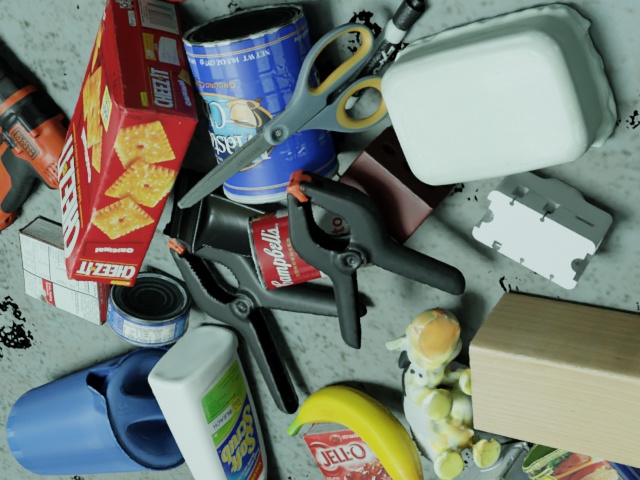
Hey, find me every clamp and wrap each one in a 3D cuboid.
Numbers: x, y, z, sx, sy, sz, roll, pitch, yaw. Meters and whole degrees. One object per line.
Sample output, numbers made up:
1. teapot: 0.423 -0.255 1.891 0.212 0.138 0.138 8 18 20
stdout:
1. clamp: -0.068 0.070 1.062 0.210 0.036 0.165 34 123 14
2. clamp: 0.039 0.008 0.877 0.120 0.039 0.171 -25 118 14

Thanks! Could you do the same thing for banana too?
1. banana: 0.039 0.183 1.032 0.198 0.037 0.069 14 99 53

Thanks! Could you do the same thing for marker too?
1. marker: 0.048 -0.152 0.863 0.020 0.020 0.121 43 132 3

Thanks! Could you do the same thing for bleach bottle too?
1. bleach bottle: -0.099 0.220 1.151 0.068 0.102 0.251 6 128 37

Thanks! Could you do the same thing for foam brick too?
1. foam brick: 0.063 -0.046 0.897 0.078 0.052 0.051 40 132 4

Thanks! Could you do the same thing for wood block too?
1. wood block: 0.234 0.116 0.861 0.206 0.090 0.091 9 122 28

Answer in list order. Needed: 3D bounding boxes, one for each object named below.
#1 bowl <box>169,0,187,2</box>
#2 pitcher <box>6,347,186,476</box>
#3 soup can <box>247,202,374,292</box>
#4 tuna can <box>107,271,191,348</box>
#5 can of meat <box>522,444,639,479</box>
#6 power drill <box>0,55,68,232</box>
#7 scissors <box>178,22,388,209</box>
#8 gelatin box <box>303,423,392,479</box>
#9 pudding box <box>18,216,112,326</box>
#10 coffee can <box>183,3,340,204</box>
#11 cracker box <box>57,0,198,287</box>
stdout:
1. bowl: -0.156 -0.268 0.871 0.162 0.055 0.162 33 170 7
2. pitcher: -0.244 0.210 1.218 0.243 0.144 0.149 -18 93 43
3. soup can: -0.006 0.001 0.934 0.102 0.068 0.068 -13 114 4
4. tuna can: -0.176 0.070 1.104 0.086 0.086 0.034 26 127 18
5. can of meat: 0.240 0.203 0.935 0.084 0.057 0.102 49 132 1
6. power drill: -0.344 -0.098 1.127 0.188 0.057 0.184 -34 96 42
7. scissors: -0.016 -0.081 0.849 0.096 0.016 0.202 36 96 -32
8. gelatin box: 0.035 0.220 1.095 0.089 0.030 0.073 -15 109 38
9. pudding box: -0.277 0.034 1.179 0.114 0.039 0.090 19 126 20
10. coffee can: -0.048 -0.115 0.893 0.103 0.102 0.140 3 119 32
11. cracker box: -0.179 -0.088 0.956 0.072 0.164 0.214 7 136 -24
